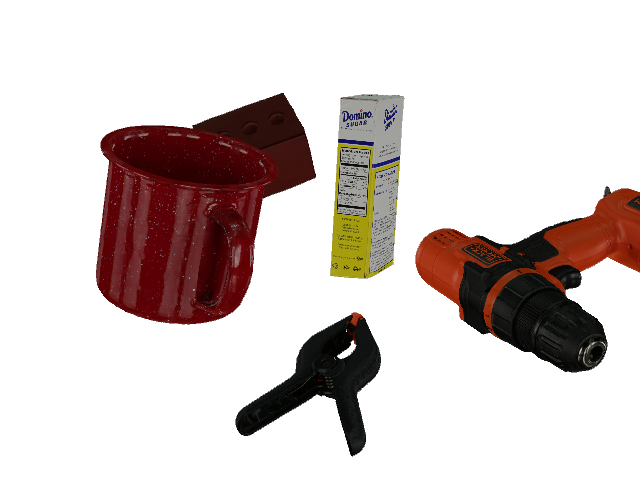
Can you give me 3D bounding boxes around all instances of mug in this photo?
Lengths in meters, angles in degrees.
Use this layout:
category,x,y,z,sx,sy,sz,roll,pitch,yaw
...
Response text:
category,x,y,z,sx,sy,sz,roll,pitch,yaw
mug,-0.068,-0.003,0.560,0.093,0.081,0.117,-5,27,-36

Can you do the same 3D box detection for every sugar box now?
category,x,y,z,sx,sy,sz,roll,pitch,yaw
sugar box,0.046,-0.056,1.062,0.048,0.176,0.093,5,10,20

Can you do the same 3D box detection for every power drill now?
category,x,y,z,sx,sy,sz,roll,pitch,yaw
power drill,0.187,0.022,0.759,0.187,0.057,0.185,-14,28,-24

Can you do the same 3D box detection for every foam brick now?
category,x,y,z,sx,sy,sz,roll,pitch,yaw
foam brick,-0.050,-0.068,0.822,0.078,0.051,0.053,-21,47,-7

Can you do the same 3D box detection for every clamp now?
category,x,y,z,sx,sy,sz,roll,pitch,yaw
clamp,0.015,0.130,0.968,0.120,0.039,0.171,17,44,26
